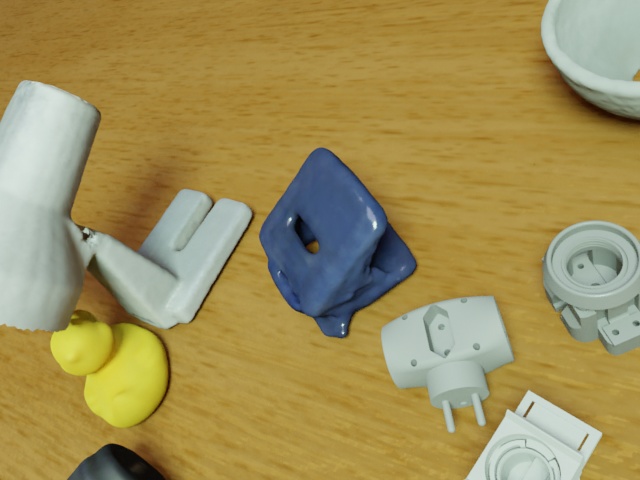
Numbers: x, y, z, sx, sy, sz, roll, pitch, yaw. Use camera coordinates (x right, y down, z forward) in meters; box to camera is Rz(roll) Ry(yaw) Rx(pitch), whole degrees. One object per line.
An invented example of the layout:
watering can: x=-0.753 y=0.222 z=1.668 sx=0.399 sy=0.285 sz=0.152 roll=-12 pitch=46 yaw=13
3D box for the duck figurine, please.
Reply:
duck figurine: x=-0.178 y=0.099 z=0.468 sx=0.077 sy=0.086 sz=0.104 roll=-40 pitch=50 yaw=-2

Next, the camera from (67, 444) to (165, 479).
camera: x=-0.161 y=0.214 z=0.372 sx=0.142 sy=0.101 sz=0.137 roll=30 pitch=76 yaw=38

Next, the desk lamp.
desk lamp: x=-0.188 y=-0.006 z=0.459 sx=0.117 sy=0.214 sz=0.203 roll=15 pitch=67 yaw=34

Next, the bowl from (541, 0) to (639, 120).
bowl: x=0.251 y=-0.143 z=0.413 sx=0.167 sy=0.075 sz=0.167 roll=-14 pitch=54 yaw=19

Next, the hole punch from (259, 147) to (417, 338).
hole punch: x=0.004 y=0.002 z=0.435 sx=0.101 sy=0.091 sz=0.108 roll=-37 pitch=50 yaw=1
